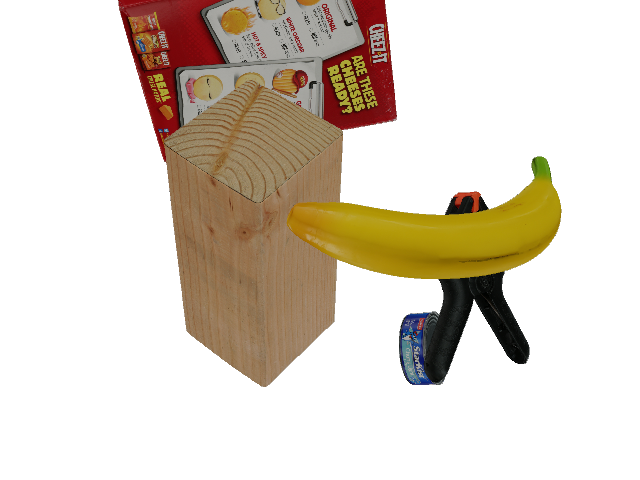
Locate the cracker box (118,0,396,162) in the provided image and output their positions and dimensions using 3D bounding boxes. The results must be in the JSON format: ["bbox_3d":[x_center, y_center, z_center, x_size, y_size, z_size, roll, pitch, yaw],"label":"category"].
[{"bbox_3d":[-0.051,-0.166,0.919,0.213,0.164,0.072,-11,43,0],"label":"cracker box"}]

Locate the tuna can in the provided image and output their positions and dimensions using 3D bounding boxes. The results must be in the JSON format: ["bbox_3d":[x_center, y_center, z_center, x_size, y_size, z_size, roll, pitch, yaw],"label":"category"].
[{"bbox_3d":[0.121,0.127,1.251,0.034,0.086,0.086,-5,-2,24],"label":"tuna can"}]

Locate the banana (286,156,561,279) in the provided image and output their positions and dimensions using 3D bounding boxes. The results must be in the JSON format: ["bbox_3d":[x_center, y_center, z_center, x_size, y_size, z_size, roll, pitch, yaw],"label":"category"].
[{"bbox_3d":[0.076,-0.006,0.626,0.197,0.037,0.070,-11,44,-32],"label":"banana"}]

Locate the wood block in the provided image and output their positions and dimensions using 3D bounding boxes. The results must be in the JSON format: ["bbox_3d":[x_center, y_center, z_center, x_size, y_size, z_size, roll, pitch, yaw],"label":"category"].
[{"bbox_3d":[-0.047,0.000,0.788,0.090,0.206,0.090,32,55,25],"label":"wood block"}]

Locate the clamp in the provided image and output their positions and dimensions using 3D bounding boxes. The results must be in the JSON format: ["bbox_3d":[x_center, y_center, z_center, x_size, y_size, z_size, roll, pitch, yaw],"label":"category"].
[{"bbox_3d":[0.131,0.045,0.963,0.120,0.171,0.039,-17,6,-40],"label":"clamp"}]
